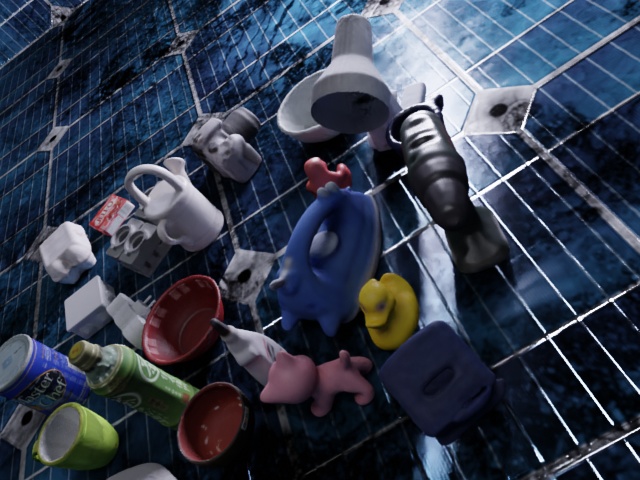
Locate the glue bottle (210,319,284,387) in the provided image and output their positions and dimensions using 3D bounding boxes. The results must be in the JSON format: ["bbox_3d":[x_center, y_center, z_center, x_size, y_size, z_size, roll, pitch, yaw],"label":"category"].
[{"bbox_3d":[-0.091,0.149,0.765,0.037,0.174,0.078,-36,44,6],"label":"glue bottle"}]

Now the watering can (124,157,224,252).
[{"bbox_3d":[-0.276,-0.075,1.056,0.101,0.195,0.172,-34,44,8],"label":"watering can"}]

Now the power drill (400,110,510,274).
[{"bbox_3d":[0.167,-0.051,0.717,0.075,0.209,0.229,-26,46,15],"label":"power drill"}]

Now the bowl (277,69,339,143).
[{"bbox_3d":[0.007,-0.240,1.076,0.167,0.075,0.167,-19,48,22],"label":"bowl"}]

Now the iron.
[{"bbox_3d":[0.008,0.003,0.835,0.118,0.142,0.258,1,58,36],"label":"iron"}]

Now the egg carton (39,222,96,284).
[{"bbox_3d":[-0.554,0.027,1.260,0.107,0.070,0.149,-45,44,-4],"label":"egg carton"}]

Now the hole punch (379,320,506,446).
[{"bbox_3d":[0.139,0.162,0.654,0.108,0.091,0.100,-42,43,-1],"label":"hole punch"}]

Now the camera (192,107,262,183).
[{"bbox_3d":[-0.179,-0.205,1.159,0.142,0.101,0.137,27,74,44],"label":"camera"}]

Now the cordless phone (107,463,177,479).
[{"bbox_3d":[-0.253,0.334,0.724,0.147,0.186,0.094,22,71,43],"label":"cordless phone"}]

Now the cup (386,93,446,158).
[{"bbox_3d":[0.166,-0.157,0.885,0.091,0.095,0.118,21,71,43],"label":"cup"}]

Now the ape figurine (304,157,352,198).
[{"bbox_3d":[0.007,-0.103,0.955,0.077,0.092,0.076,-14,50,26],"label":"ape figurine"}]

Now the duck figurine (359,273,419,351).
[{"bbox_3d":[0.083,0.083,0.759,0.077,0.086,0.104,-9,52,30],"label":"duck figurine"}]

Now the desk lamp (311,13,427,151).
[{"bbox_3d":[0.078,-0.239,0.924,0.117,0.214,0.203,-8,53,30],"label":"desk lamp"}]

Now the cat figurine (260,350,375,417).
[{"bbox_3d":[-0.009,0.173,0.729,0.127,0.118,0.067,-24,46,17],"label":"cat figurine"}]
